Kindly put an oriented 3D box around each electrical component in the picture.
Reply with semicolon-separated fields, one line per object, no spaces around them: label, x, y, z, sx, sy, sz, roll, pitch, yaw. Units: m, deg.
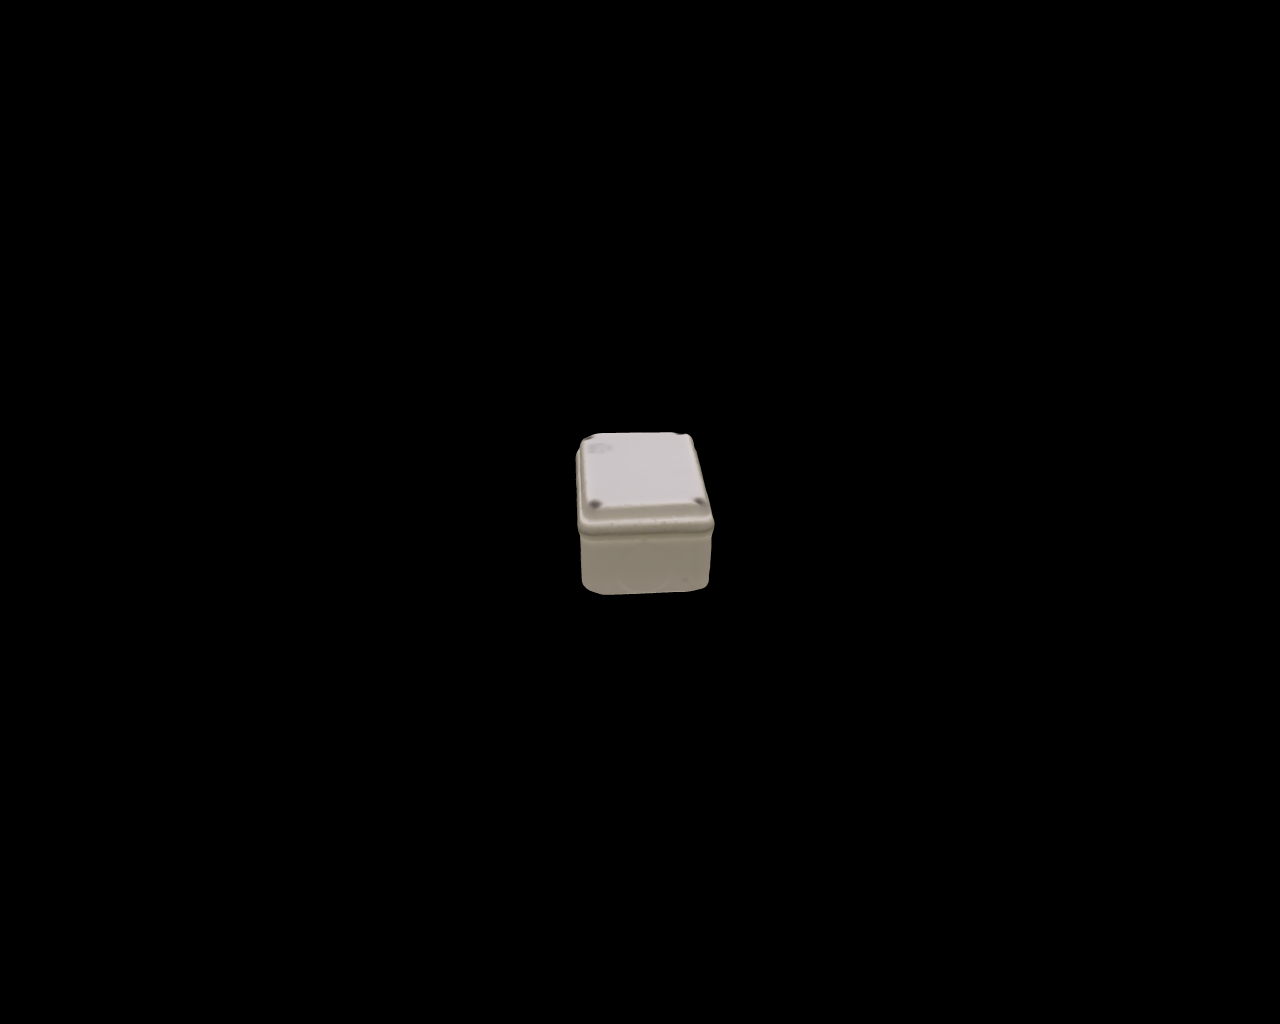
electrical component;0.001;-0.003;0.650;0.078;0.057;0.113;-2;27;-3
